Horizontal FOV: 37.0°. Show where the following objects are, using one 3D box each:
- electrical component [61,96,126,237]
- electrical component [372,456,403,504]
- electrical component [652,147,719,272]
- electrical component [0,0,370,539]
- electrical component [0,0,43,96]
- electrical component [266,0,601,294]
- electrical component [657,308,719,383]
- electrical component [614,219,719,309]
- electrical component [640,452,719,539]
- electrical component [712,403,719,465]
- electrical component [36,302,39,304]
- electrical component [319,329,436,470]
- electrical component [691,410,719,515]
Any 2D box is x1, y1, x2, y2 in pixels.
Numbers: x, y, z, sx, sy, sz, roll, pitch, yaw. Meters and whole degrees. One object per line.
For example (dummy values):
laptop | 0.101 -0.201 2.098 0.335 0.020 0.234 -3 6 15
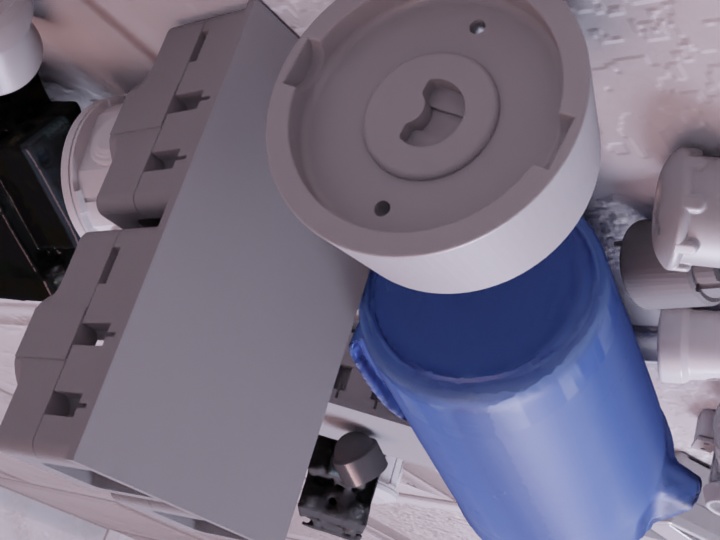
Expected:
electrical component | -0.095 -0.043 0.500 0.051 0.080 0.080 -3 151 31
electrical component | 0.003 0.193 1.047 0.080 0.051 0.080 15 159 6
electrical component | 0.146 -0.021 0.413 0.062 0.048 0.048 6 157 9
electrical component | -0.058 0.003 0.433 0.060 0.186 0.105 -2 152 41
electrical component | -0.157 -0.104 0.444 0.045 0.045 0.055 19 159 -3
electrical component | 0.030 -0.044 0.366 0.108 0.108 0.060 7 163 25
electrical component | 0.176 0.038 0.543 0.046 0.040 0.040 1 154 23
electrical component | 0.148 -0.005 0.455 0.040 0.040 0.078 33 154 -35
electrical component | 0.247 0.184 0.816 0.096 0.061 0.062 28 157 -24
electrical component | 0.234 0.098 0.627 0.055 0.055 0.047 10 161 19
electrical component | -0.220 0.003 0.762 0.043 0.043 0.081 4 155 31
electrical component | 0.061 0.100 0.757 0.186 0.060 0.105 16 159 4
electrical component | 0.249 0.127 0.679 0.078 0.057 0.058 13 159 12
